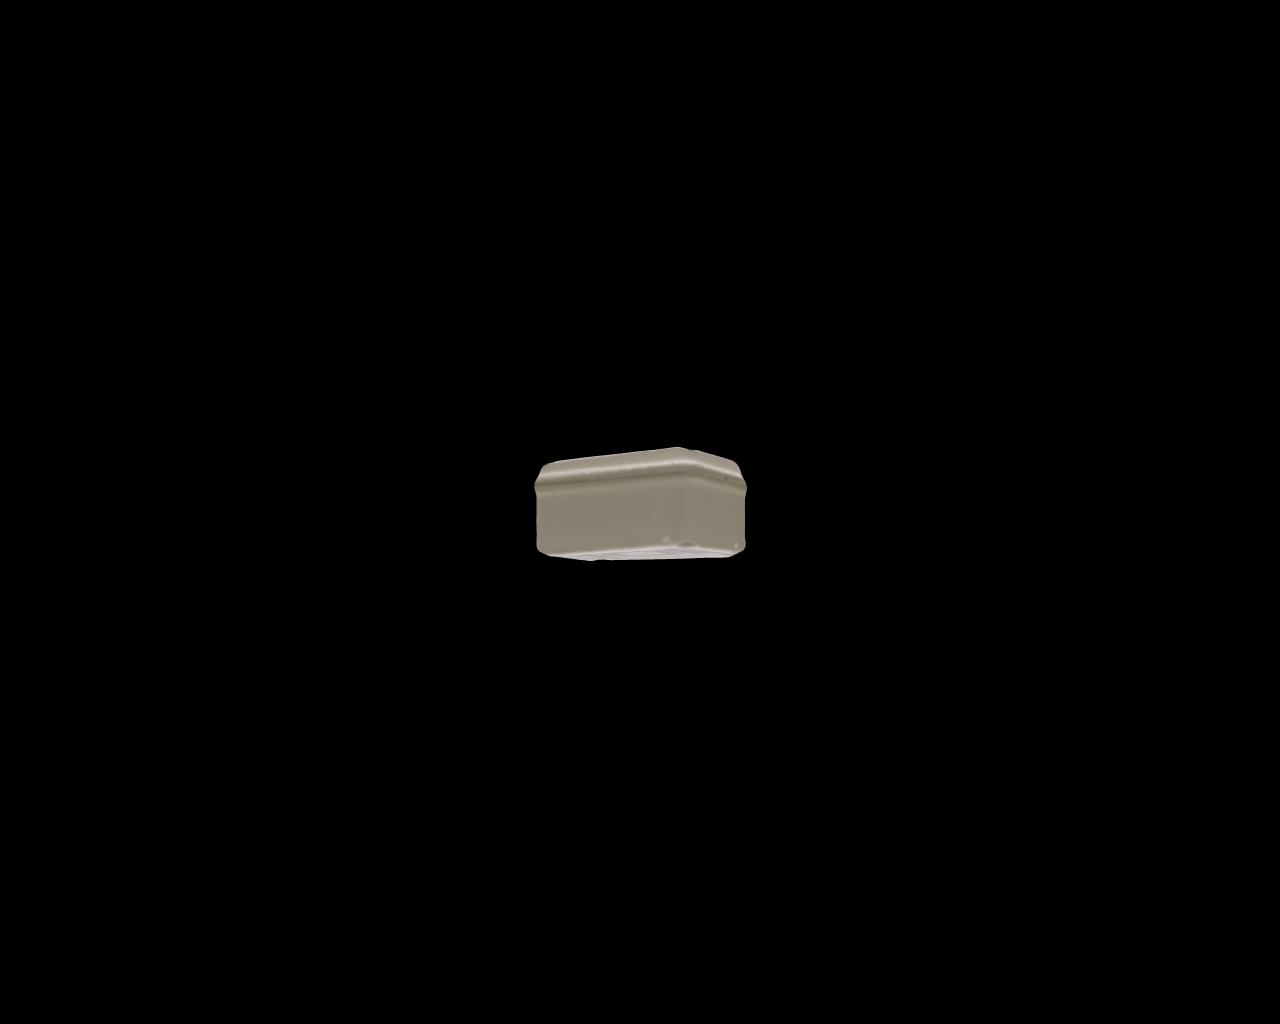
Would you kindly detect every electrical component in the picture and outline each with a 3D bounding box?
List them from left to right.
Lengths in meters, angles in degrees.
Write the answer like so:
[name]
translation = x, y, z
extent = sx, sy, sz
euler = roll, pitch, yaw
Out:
[electrical component]
translation = 0.001, -0.003, 0.650
extent = 0.113, 0.057, 0.078
euler = -4, -7, 29
